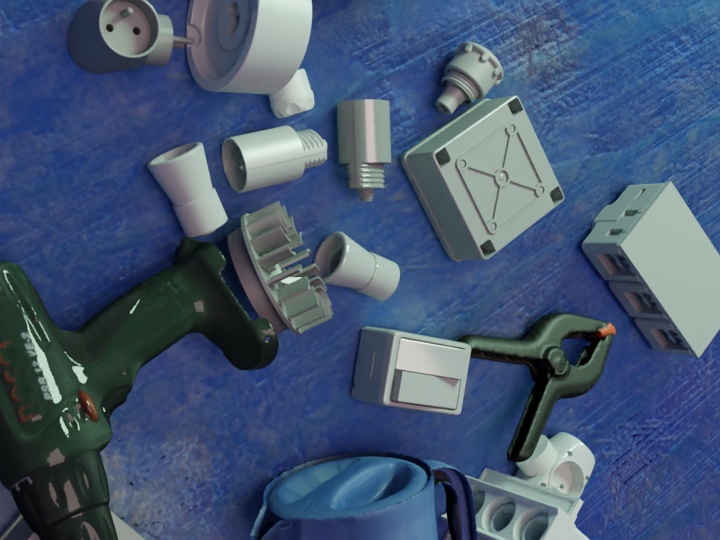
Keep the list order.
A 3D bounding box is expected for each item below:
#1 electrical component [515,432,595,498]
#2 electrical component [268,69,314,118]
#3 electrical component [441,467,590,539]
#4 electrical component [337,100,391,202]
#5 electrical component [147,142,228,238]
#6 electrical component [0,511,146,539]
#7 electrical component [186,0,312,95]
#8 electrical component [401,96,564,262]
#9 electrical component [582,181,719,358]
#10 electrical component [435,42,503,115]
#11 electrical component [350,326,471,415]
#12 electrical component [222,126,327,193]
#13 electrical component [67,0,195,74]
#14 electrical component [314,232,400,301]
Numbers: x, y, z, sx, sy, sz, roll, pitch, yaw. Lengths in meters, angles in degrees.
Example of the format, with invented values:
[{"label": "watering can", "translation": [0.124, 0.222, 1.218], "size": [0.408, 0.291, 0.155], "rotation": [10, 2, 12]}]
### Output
[{"label": "electrical component", "translation": [0.166, 0.178, 0.984], "size": [0.077, 0.044, 0.079], "rotation": [-44, 110, -22]}, {"label": "electrical component", "translation": [-0.060, -0.153, 0.849], "size": [0.035, 0.035, 0.061], "rotation": [-22, 100, -28]}, {"label": "electrical component", "translation": [0.136, 0.223, 0.923], "size": [0.063, 0.121, 0.078], "rotation": [43, 71, -27]}, {"label": "electrical component", "translation": [0.004, -0.097, 0.882], "size": [0.043, 0.043, 0.081], "rotation": [-3, 93, -30]}, {"label": "electrical component", "translation": [-0.127, -0.058, 0.809], "size": [0.044, 0.044, 0.065], "rotation": [-31, 111, -26]}, {"label": "electrical component", "translation": [-0.196, 0.209, 0.765], "size": [0.113, 0.057, 0.078], "rotation": [47, 69, -22]}, {"label": "electrical component", "translation": [-0.077, -0.182, 0.798], "size": [0.060, 0.108, 0.108], "rotation": [4, 89, -37]}, {"label": "electrical component", "translation": [0.107, -0.079, 0.935], "size": [0.109, 0.056, 0.108], "rotation": [-36, 108, -25]}, {"label": "electrical component", "translation": [0.292, 0.000, 1.042], "size": [0.089, 0.062, 0.150], "rotation": [-48, 113, -20]}, {"label": "electrical component", "translation": [0.090, -0.162, 0.931], "size": [0.048, 0.048, 0.062], "rotation": [44, 77, -24]}, {"label": "electrical component", "translation": [0.051, 0.086, 0.904], "size": [0.096, 0.061, 0.061], "rotation": [12, 85, -30]}, {"label": "electrical component", "translation": [-0.063, -0.090, 0.843], "size": [0.081, 0.043, 0.043], "rotation": [-17, 100, -29]}, {"label": "electrical component", "translation": [-0.159, -0.165, 0.765], "size": [0.079, 0.077, 0.043], "rotation": [0, 91, -31]}, {"label": "electrical component", "translation": [0.000, 0.000, 0.884], "size": [0.065, 0.044, 0.044], "rotation": [23, 80, -34]}]
